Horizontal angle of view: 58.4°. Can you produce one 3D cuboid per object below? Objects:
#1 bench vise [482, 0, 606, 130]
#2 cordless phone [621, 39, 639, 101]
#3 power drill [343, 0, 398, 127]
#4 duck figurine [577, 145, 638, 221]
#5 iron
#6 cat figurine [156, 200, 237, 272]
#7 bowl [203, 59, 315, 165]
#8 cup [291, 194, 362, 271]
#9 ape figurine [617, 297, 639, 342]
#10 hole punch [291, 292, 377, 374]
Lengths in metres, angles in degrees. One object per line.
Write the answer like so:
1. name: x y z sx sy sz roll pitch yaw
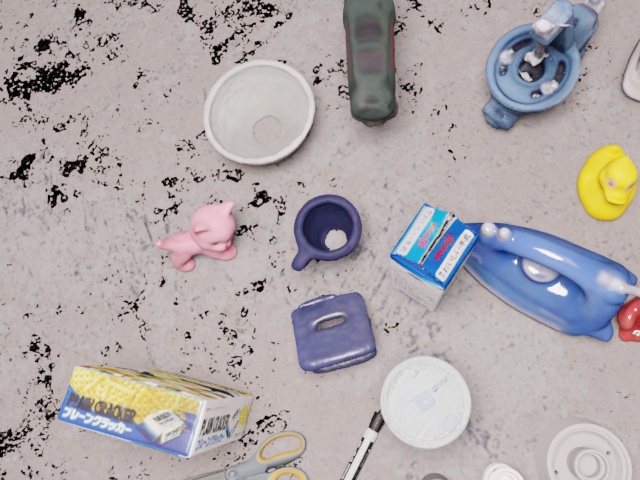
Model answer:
1. bench vise: 0.300 -0.270 0.763 0.121 0.220 0.207 25 81 13
2. cordless phone: 0.500 -0.248 0.751 0.147 0.185 0.094 17 79 11
3. power drill: 0.070 -0.259 0.796 0.075 0.208 0.229 -3 76 7
4. duck figurine: 0.399 -0.086 0.776 0.077 0.086 0.104 8 78 9
5. iron: 0.277 0.027 0.735 0.258 0.141 0.119 26 81 13
6. cat figurine: -0.169 -0.008 0.812 0.127 0.118 0.067 -18 75 3
7. bowl: -0.085 -0.181 0.866 0.167 0.075 0.167 -2 76 7
8. cup: 0.007 0.003 0.799 0.091 0.095 0.118 37 83 14
9. ape figurine: 0.428 0.099 0.724 0.077 0.092 0.076 31 82 13
10. hole punch: 0.015 0.123 0.770 0.108 0.091 0.101 -17 75 3
